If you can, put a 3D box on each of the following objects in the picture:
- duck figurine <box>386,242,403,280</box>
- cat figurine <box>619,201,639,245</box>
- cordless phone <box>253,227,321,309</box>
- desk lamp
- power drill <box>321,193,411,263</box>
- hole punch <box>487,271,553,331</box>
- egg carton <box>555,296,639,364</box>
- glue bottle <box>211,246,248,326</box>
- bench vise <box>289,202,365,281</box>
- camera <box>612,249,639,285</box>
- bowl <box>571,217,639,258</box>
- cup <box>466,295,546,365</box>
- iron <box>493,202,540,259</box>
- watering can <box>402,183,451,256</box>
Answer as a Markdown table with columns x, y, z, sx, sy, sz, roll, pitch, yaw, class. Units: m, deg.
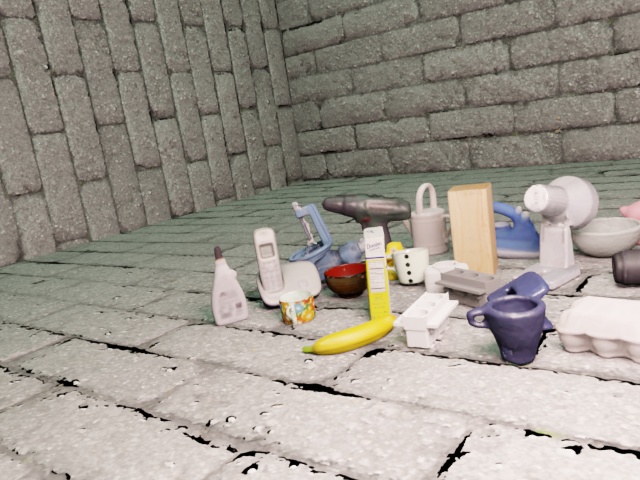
| x | y | z | sx | sy | sz | roll | pitch | yaw | class |
| --- | --- | --- | --- | --- | --- | --- | --- | --- | --- |
| 0.193 | 0.046 | 1.429 | 0.105 | 0.086 | 0.077 | -17 | 14 | -34 | duck figurine |
| 0.785 | -0.047 | 1.371 | 0.067 | 0.118 | 0.127 | -12 | 12 | -15 | cat figurine |
| -0.081 | 0.056 | 1.331 | 0.148 | 0.185 | 0.094 | -12 | 13 | -16 | cordless phone |
| 0.504 | -0.025 | 1.229 | 0.204 | 0.214 | 0.117 | -18 | 15 | -39 | desk lamp |
| 0.130 | -0.024 | 1.505 | 0.229 | 0.208 | 0.075 | -9 | 12 | 0 | power drill |
| 0.346 | 0.110 | 1.005 | 0.101 | 0.091 | 0.108 | -8 | 12 | 4 | hole punch |
| 0.445 | 0.134 | 0.872 | 0.149 | 0.069 | 0.107 | 2 | 16 | 42 | egg carton |
| -0.208 | 0.098 | 1.256 | 0.078 | 0.173 | 0.037 | -13 | 13 | -19 | glue bottle |
| 0.010 | 0.003 | 1.434 | 0.208 | 0.220 | 0.121 | -12 | 12 | -14 | bench vise |
| 0.643 | 0.037 | 1.114 | 0.136 | 0.101 | 0.143 | -4 | 13 | 20 | camera |
| 0.667 | -0.001 | 1.342 | 0.167 | 0.075 | 0.167 | -8 | 12 | 2 | bowl |
| 0.288 | 0.143 | 0.881 | 0.117 | 0.095 | 0.092 | -7 | 12 | 8 | cup |
| 0.472 | -0.035 | 1.477 | 0.119 | 0.141 | 0.257 | -17 | 14 | -33 | iron |
| 0.293 | -0.061 | 1.600 | 0.172 | 0.194 | 0.101 | -4 | 13 | 21 | watering can |
